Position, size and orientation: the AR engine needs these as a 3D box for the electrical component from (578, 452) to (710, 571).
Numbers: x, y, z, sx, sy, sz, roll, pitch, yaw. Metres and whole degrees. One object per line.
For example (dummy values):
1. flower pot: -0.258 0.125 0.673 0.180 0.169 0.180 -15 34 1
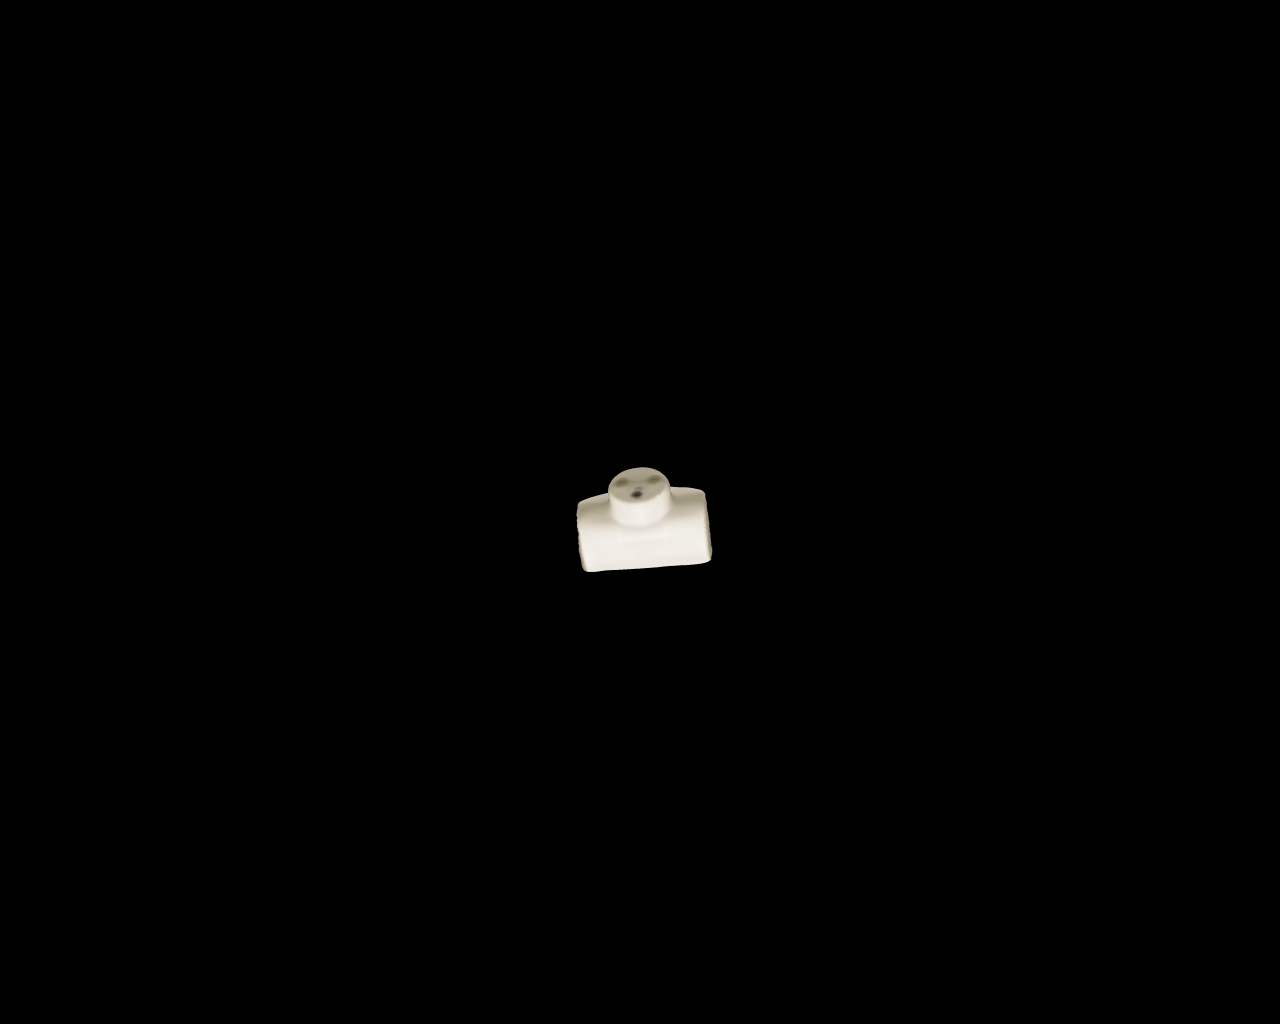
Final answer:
1. electrical component: 0.001 -0.003 0.650 0.077 0.079 0.043 -5 37 4
